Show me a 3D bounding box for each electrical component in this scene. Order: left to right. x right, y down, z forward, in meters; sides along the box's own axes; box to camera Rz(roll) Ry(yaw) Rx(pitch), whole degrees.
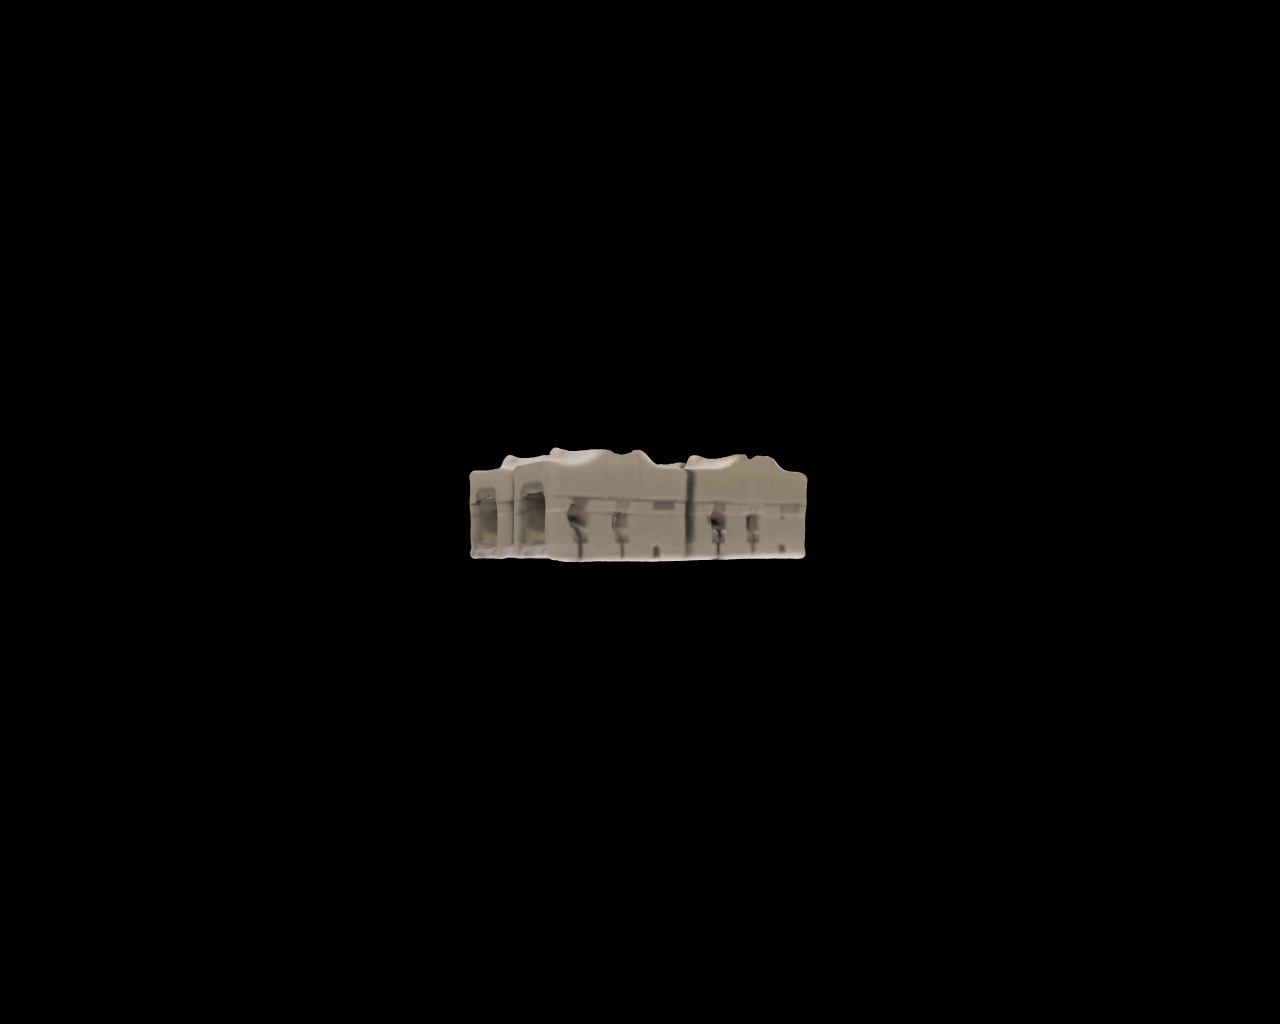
[{"bbox_3d":[0.001,-0.003,0.650,0.186,0.060,0.105,1,-2,-34],"label":"electrical component"}]
